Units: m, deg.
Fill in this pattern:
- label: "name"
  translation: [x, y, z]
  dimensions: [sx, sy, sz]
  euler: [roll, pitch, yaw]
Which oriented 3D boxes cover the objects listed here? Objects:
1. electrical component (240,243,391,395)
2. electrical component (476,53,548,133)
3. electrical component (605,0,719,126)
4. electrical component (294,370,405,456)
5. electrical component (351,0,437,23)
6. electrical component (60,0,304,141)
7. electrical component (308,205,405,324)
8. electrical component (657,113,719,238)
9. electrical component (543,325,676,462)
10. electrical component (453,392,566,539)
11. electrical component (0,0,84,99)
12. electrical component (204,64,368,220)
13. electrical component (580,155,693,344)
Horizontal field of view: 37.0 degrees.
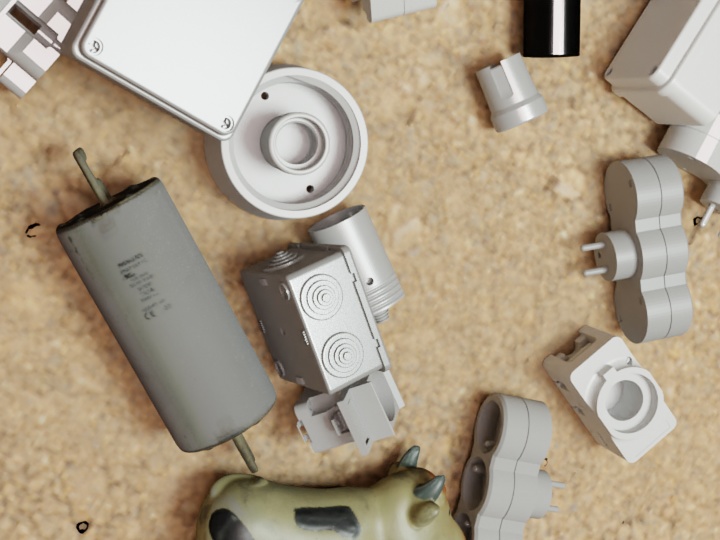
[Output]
- label: "electrical component"
  translation: [-0.032, 0.032, 0.719]
  dimensions: [0.048, 0.100, 0.099]
  euler: [-25, 104, -24]
- label: "electrical component"
  translation: [0.107, -0.126, 0.767]
  dimensions: [0.040, 0.040, 0.046]
  euler: [-26, 98, -11]
- label: "electrical component"
  translation: [0.240, -0.166, 0.777]
  dimensions: [0.057, 0.078, 0.113]
  euler: [33, 88, -20]
- label: "electrical component"
  translation: [-0.008, 0.095, 0.747]
  dimensions: [0.064, 0.081, 0.042]
  euler: [-21, 103, 18]
- label: "electrical component"
  translation: [0.023, -0.217, 0.707]
  dimensions: [0.056, 0.050, 0.089]
  euler: [-16, 132, -13]
- label: "electrical component"
  translation: [-0.106, -0.151, 0.649]
  dimensions: [0.109, 0.056, 0.108]
  euler: [29, 88, -28]
- label: "electrical component"
  translation: [0.000, 0.000, 0.751]
  dimensions: [0.043, 0.043, 0.081]
  euler: [-27, 104, -11]
- label: "electrical component"
  translation: [0.283, -0.061, 0.816]
  dimensions: [0.138, 0.052, 0.073]
  euler: [28, 90, -17]
- label: "electrical component"
  translation: [0.190, 0.094, 0.810]
  dimensions: [0.050, 0.056, 0.089]
  euler: [-39, 105, -8]
- label: "electrical component"
  translation: [0.119, 0.164, 0.801]
  dimensions: [0.074, 0.052, 0.138]
  euler: [13, 94, -17]
- label: "electrical component"
  translation: [-0.208, -0.154, 0.666]
  dimensions: [0.057, 0.058, 0.078]
  euler: [41, 85, -19]
- label: "electrical component"
  translation: [-0.046, -0.085, 0.718]
  dimensions: [0.108, 0.060, 0.108]
  euler: [-2, 98, -15]
- label: "electrical component"
  translation: [0.199, -0.012, 0.800]
  dimensions: [0.074, 0.052, 0.138]
  euler: [-10, 100, -13]
